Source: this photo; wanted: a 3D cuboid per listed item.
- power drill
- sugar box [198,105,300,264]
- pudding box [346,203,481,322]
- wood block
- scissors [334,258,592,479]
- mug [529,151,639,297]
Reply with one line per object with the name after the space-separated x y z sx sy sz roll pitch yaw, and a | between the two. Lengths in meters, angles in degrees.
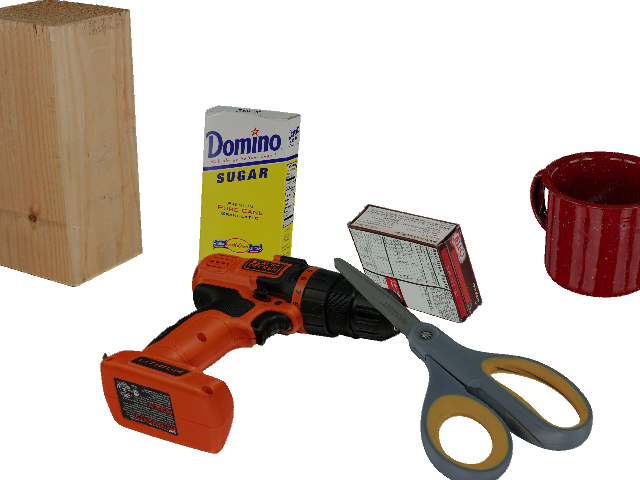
-0.051 0.075 0.773 0.185 0.057 0.187 8 29 31 | power drill
-0.074 -0.045 1.094 0.093 0.176 0.048 7 16 16 | sugar box
0.085 0.020 0.973 0.114 0.090 0.039 13 44 42 | pudding box
-0.209 -0.081 0.857 0.091 0.206 0.090 13 25 27 | wood block
0.053 0.070 0.593 0.202 0.016 0.096 25 49 36 | scissors
0.203 -0.015 0.807 0.093 0.081 0.117 -24 35 -31 | mug
